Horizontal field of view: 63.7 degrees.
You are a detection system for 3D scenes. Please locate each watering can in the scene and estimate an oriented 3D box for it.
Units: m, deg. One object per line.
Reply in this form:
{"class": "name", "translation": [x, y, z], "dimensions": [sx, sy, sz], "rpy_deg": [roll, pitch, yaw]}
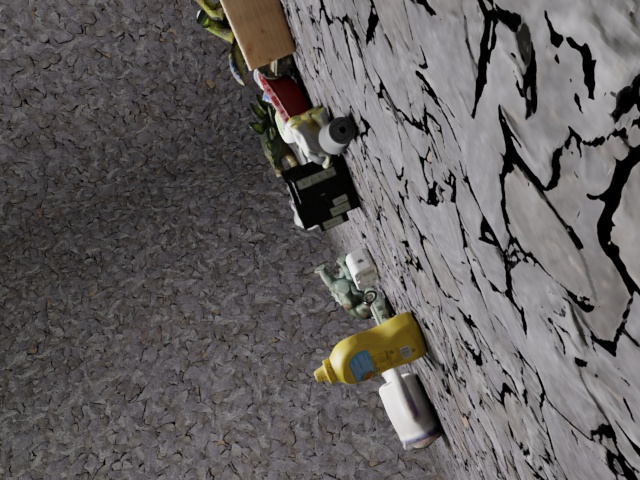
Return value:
{"class": "watering can", "translation": [0.216, 0.413, 1.315], "dimensions": [0.343, 0.104, 0.227], "rpy_deg": [71, 176, -72]}

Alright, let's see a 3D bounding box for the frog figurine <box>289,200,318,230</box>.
{"class": "frog figurine", "translation": [0.004, -0.073, 1.441], "dimensions": [0.161, 0.138, 0.120], "rpy_deg": [32, 117, 32]}

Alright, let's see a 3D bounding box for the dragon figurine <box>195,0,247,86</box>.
{"class": "dragon figurine", "translation": [-0.176, -0.501, 1.251], "dimensions": [0.242, 0.121, 0.416], "rpy_deg": [13, -125, -58]}
